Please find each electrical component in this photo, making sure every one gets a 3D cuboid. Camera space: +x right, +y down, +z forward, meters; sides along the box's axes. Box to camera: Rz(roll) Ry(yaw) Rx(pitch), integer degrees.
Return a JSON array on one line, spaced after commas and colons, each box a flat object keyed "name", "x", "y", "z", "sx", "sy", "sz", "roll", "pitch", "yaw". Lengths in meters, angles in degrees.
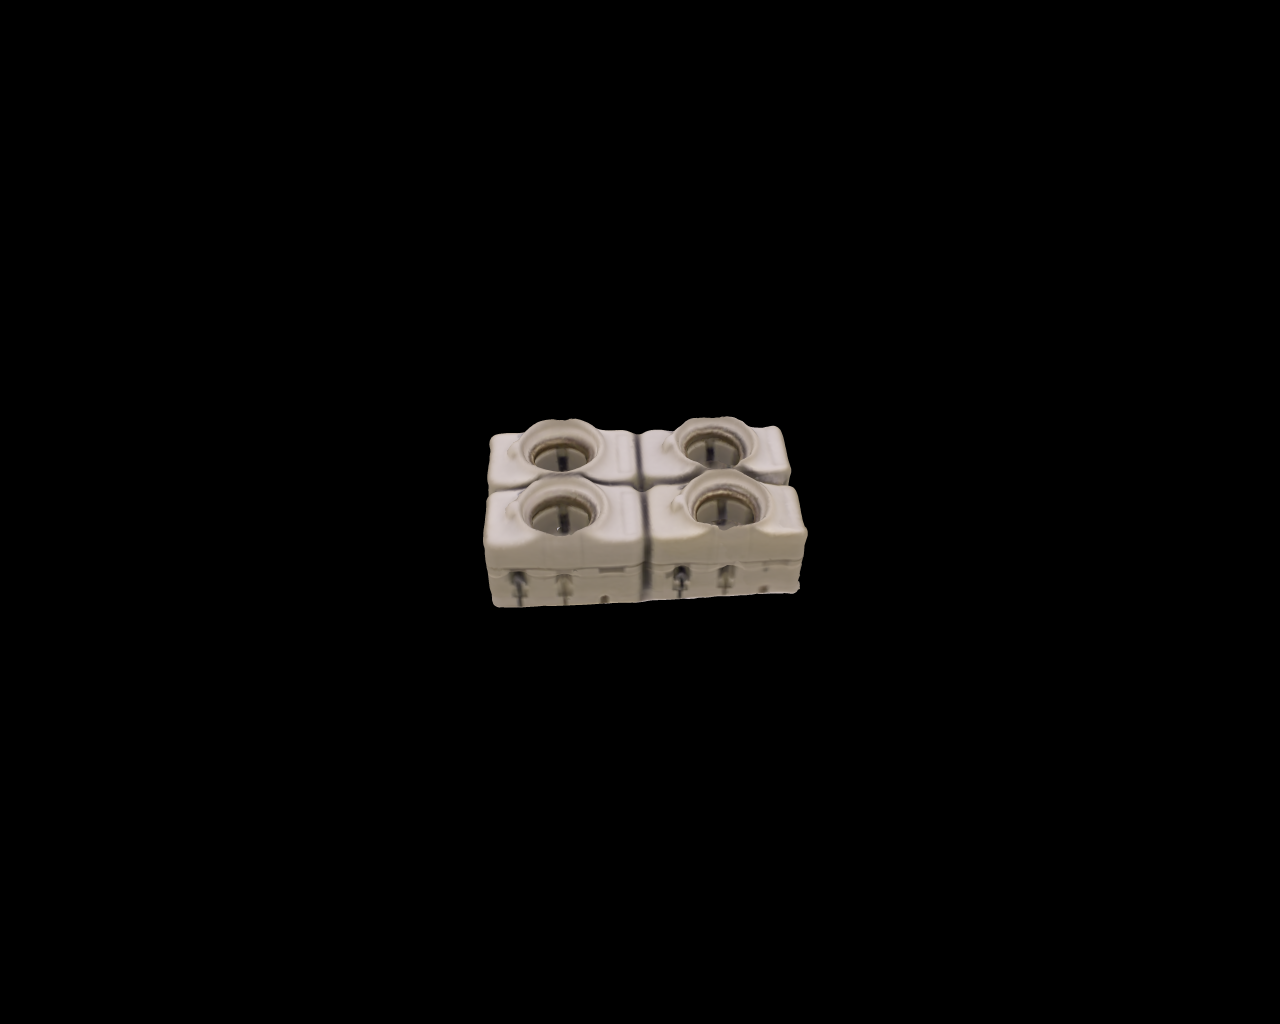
[{"name": "electrical component", "x": 0.001, "y": -0.003, "z": 0.650, "sx": 0.186, "sy": 0.060, "sz": 0.105, "roll": -2, "pitch": 43, "yaw": -2}]
